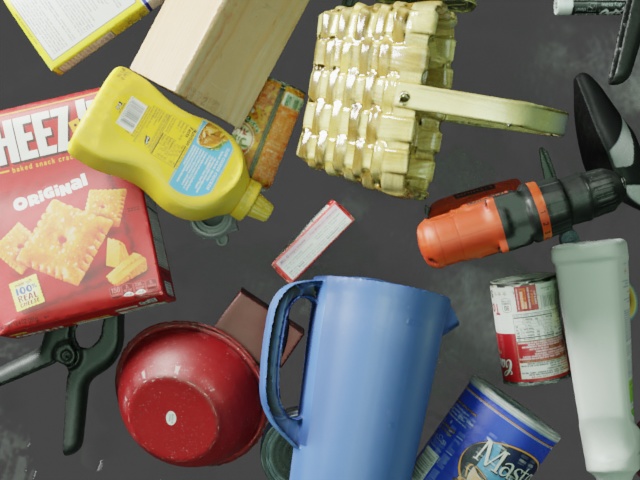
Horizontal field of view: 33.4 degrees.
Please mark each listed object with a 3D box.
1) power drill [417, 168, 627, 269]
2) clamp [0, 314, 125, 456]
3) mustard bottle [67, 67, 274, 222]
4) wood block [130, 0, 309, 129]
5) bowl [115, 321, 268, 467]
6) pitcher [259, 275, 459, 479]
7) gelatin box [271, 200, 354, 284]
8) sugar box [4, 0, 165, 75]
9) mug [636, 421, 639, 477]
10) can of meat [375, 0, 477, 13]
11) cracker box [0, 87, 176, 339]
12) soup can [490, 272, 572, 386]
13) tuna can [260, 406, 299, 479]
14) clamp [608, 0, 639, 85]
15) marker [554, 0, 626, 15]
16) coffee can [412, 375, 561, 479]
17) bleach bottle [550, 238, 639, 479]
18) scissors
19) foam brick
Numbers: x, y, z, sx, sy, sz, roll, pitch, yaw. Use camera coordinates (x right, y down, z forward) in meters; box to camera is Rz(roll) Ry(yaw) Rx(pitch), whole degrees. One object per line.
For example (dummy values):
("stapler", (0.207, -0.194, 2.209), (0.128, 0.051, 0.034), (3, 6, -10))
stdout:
("power drill", (0.175, -0.025, 0.988), (0.184, 0.187, 0.057), (-16, 91, 2))
("clamp", (-0.244, 0.126, 1.066), (0.120, 0.039, 0.171), (43, 92, -1))
("mustard bottle", (-0.128, -0.073, 0.985), (0.191, 0.058, 0.096), (31, 58, -11))
("wood block", (-0.079, -0.223, 1.010), (0.090, 0.091, 0.206), (27, 93, -43))
("bowl", (-0.133, 0.162, 1.034), (0.162, 0.055, 0.162), (4, 110, 12))
("pitcher", (0.029, 0.155, 1.001), (0.149, 0.144, 0.243), (7, 81, 26))
("gelatin box", (-0.007, 0.001, 1.044), (0.030, 0.073, 0.089), (44, 91, -3))
("sugar box", (-0.214, -0.250, 1.046), (0.176, 0.048, 0.093), (-35, 92, -2))
("mug", (0.348, 0.225, 1.052), (0.093, 0.081, 0.117), (29, 92, -2))
("can of meat", (0.106, -0.273, 1.041), (0.102, 0.057, 0.084), (7, 90, -1))
("cracker box", (-0.243, -0.027, 1.028), (0.164, 0.072, 0.214), (-13, 83, 0))
("soup can", (0.208, 0.087, 1.052), (0.068, 0.068, 0.102), (-9, 92, 0))
("tuna can", (-0.018, 0.212, 1.074), (0.086, 0.034, 0.086), (0, 93, 0))
("clamp", (0.312, -0.258, 1.037), (0.210, 0.036, 0.164), (-30, 87, -8))
("marker", (0.295, -0.233, 1.062), (0.121, 0.020, 0.020), (0, 93, -1))
("coffee can", (0.152, 0.218, 1.041), (0.103, 0.103, 0.140), (34, 92, -2))
("bleach bottle", (0.269, 0.126, 1.015), (0.068, 0.102, 0.251), (-6, 90, 23))
("scissors", (0.270, 0.006, 1.075), (0.096, 0.016, 0.202), (-2, 93, -1))
("foam brick", (-0.062, 0.090, 1.059), (0.078, 0.053, 0.051), (34, 92, -3))
